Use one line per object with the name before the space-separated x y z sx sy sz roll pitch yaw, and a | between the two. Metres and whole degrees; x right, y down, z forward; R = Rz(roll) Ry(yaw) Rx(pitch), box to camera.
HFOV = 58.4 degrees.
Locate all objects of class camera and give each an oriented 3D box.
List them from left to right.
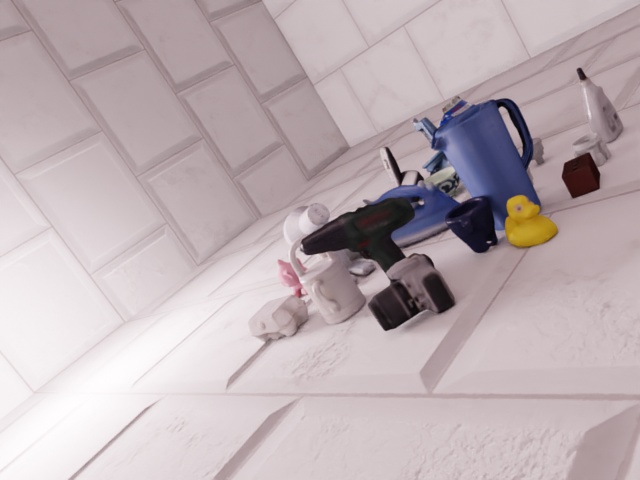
camera | 0.147 0.090 1.024 0.137 0.101 0.143 -33 12 -3

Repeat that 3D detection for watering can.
watering can | 0.006 0.073 1.226 0.101 0.194 0.172 -33 12 -3

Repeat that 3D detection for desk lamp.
desk lamp | 0.013 0.005 1.430 0.118 0.214 0.202 -37 13 -19

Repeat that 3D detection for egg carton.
egg carton | -0.100 0.186 1.346 0.150 0.069 0.107 -21 17 43

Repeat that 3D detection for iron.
iron | 0.226 -0.078 1.393 0.257 0.141 0.119 -23 15 38

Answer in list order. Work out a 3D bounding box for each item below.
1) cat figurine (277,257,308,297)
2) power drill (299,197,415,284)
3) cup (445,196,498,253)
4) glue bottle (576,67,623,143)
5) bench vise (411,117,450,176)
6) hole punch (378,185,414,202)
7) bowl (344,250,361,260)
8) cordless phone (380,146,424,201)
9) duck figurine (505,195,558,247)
cat figurine | -0.067 0.091 1.525 0.067 0.118 0.128 -26 14 26
power drill | 0.103 0.029 1.117 0.230 0.208 0.075 -34 12 -8
cup | 0.297 -0.019 1.090 0.091 0.095 0.118 -28 13 22
glue bottle | 0.600 -0.299 1.246 0.078 0.173 0.037 -40 15 -32
bench vise | 0.360 -0.271 1.633 0.206 0.220 0.122 -19 18 47
hole punch | 0.216 -0.092 1.597 0.108 0.091 0.101 -28 13 22
bowl | 0.086 0.010 1.563 0.167 0.075 0.167 -31 12 8
cordless phone | 0.242 -0.199 1.732 0.094 0.185 0.147 -35 12 -12
duck figurine | 0.364 -0.040 1.027 0.077 0.086 0.104 -36 12 -14
